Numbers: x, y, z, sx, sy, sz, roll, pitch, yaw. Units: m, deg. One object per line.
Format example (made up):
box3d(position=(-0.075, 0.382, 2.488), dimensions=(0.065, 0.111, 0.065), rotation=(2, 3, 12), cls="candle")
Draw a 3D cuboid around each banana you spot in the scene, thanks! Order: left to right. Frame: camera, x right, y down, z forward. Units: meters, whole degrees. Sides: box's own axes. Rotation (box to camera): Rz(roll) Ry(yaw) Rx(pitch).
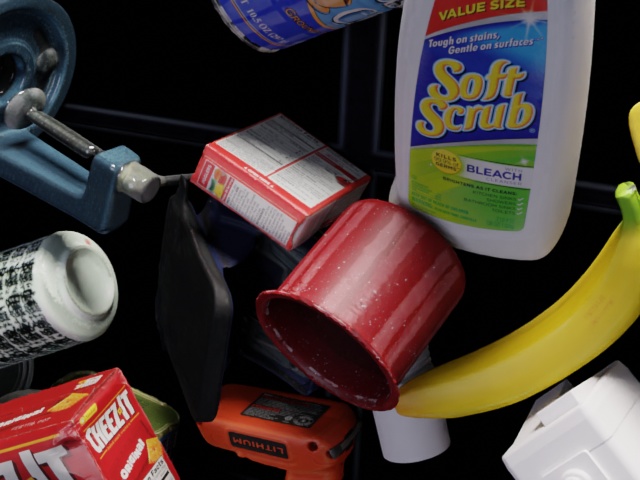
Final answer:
box3d(position=(0.124, 0.047, 0.589), dimensions=(0.069, 0.037, 0.198), rotation=(34, 121, -12), cls="banana")

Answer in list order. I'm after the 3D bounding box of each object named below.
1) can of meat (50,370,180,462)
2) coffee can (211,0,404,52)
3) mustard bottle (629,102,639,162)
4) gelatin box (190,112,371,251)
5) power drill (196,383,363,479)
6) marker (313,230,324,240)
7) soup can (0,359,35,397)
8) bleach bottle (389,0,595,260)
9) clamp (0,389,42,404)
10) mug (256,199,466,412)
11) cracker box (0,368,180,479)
box3d(position=(-0.154, 0.152, 0.773), dimensions=(0.102, 0.057, 0.084), rotation=(20, 112, 20), cls="can of meat")
box3d(position=(0.018, -0.167, 0.560), dimensions=(0.141, 0.102, 0.103), rotation=(-13, 99, 29), cls="coffee can")
box3d(position=(0.222, 0.011, 0.513), dimensions=(0.096, 0.058, 0.191), rotation=(-18, 83, 26), cls="mustard bottle")
box3d(position=(-0.021, -0.036, 0.628), dimensions=(0.073, 0.089, 0.030), rotation=(35, 120, 13), cls="gelatin box")
box3d(position=(-0.040, 0.195, 0.730), dimensions=(0.185, 0.057, 0.188), rotation=(5, 111, 22), cls="power drill")
box3d(position=(-0.004, 0.001, 0.671), dimensions=(0.121, 0.020, 0.020), rotation=(47, 120, 7), cls="marker")
box3d(position=(-0.278, 0.095, 0.811), dimensions=(0.102, 0.068, 0.068), rotation=(7, 108, 24), cls="soup can")
box3d(position=(0.076, -0.095, 0.502), dimensions=(0.103, 0.068, 0.251), rotation=(15, 145, 20), cls="bleach bottle")
box3d(position=(-0.226, 0.138, 0.748), dimensions=(0.172, 0.039, 0.120), rotation=(-23, 106, 24), cls="clamp")
box3d(position=(0.029, 0.040, 0.587), dimensions=(0.093, 0.081, 0.117), rotation=(22, 149, 34), cls="mug")
box3d(position=(-0.160, 0.207, 0.695), dimensions=(0.164, 0.072, 0.213), rotation=(-19, 106, 23), cls="cracker box")
